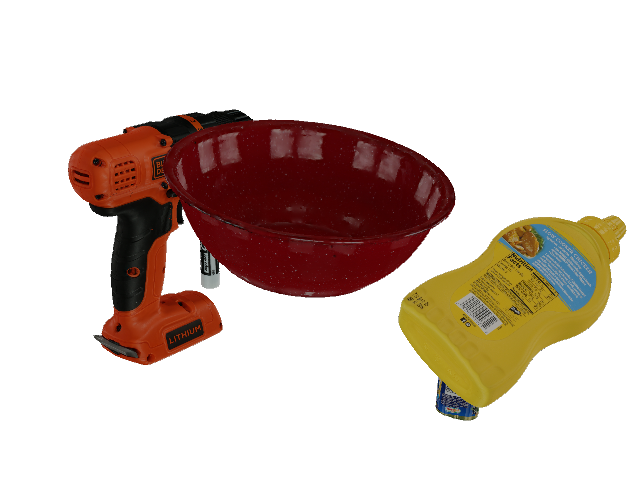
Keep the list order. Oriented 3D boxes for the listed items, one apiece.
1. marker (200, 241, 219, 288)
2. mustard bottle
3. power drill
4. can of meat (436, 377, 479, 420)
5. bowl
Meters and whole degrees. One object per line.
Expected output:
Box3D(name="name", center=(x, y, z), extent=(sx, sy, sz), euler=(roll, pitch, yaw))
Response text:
Box3D(name="marker", center=(-0.110, -0.009, 1.054), extent=(0.020, 0.121, 0.020), euler=(1, 26, -1))
Box3D(name="mustard bottle", center=(0.157, 0.035, 0.795), extent=(0.191, 0.096, 0.058), euler=(-33, -28, -22))
Box3D(name="power drill", center=(-0.119, -0.007, 0.862), extent=(0.057, 0.188, 0.184), euler=(16, 25, 37))
Box3D(name="can of meat", center=(0.172, 0.158, 1.295), extent=(0.057, 0.084, 0.102), euler=(9, 21, 6))
Box3D(name="bowl", center=(-0.009, -0.014, 0.598), extent=(0.162, 0.055, 0.162), euler=(6, 26, -3))
